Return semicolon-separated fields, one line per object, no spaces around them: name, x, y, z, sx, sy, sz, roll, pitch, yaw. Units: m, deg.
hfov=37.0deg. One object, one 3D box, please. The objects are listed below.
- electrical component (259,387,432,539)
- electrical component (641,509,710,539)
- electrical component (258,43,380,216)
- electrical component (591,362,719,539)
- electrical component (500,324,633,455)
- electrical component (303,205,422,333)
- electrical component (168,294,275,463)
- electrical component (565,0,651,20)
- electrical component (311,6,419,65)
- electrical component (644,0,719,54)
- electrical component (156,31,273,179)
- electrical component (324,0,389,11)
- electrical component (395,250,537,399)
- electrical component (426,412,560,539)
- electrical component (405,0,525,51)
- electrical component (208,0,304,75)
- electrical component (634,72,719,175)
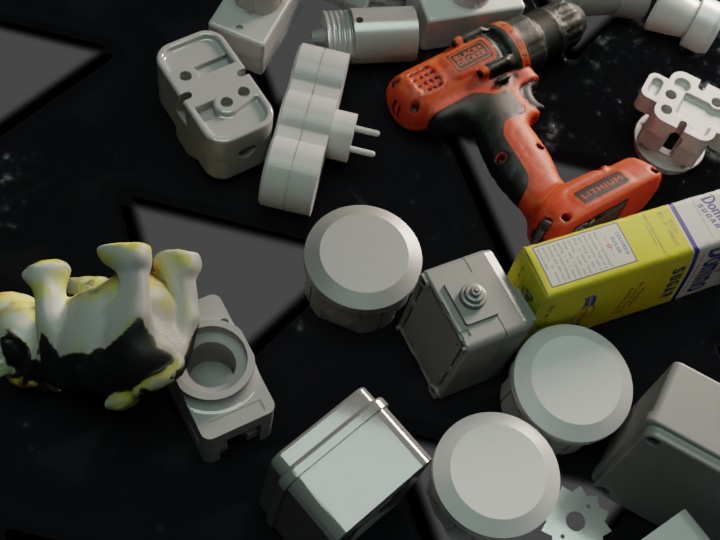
electrical component;-0.012;0.126;0.638;0.078;0.113;0.057;-37;75;-23
electrical component;0.163;0.203;0.641;0.113;0.078;0.057;-28;66;-20
electrical component;-0.023;-0.101;0.791;0.074;0.052;0.138;13;61;-1
electrical component;0.217;0.123;0.674;0.109;0.108;0.056;29;60;8
electrical component;0.135;0.081;0.715;0.080;0.051;0.080;4;65;-8
electrical component;0.000;0.000;0.742;0.080;0.051;0.080;3;62;-6
electrical component;-0.095;0.068;0.690;0.050;0.055;0.089;-23;68;-18
electrical component;0.210;-0.230;0.899;0.065;0.044;0.044;4;62;-11
electrical component;0.002;-0.183;0.844;0.081;0.043;0.043;-5;63;-10
electrical component;0.271;-0.209;0.893;0.055;0.045;0.045;27;62;7
electrical component;-0.106;-0.117;0.785;0.054;0.059;0.095;-27;69;-20
electrical component;-0.014;-0.235;0.869;0.081;0.043;0.043;28;62;7
electrical component;0.072;0.032;0.709;0.061;0.096;0.061;-19;66;-21
electrical component;0.082;0.135;0.681;0.080;0.051;0.080;3;62;-6
electrical component;0.087;-0.222;0.857;0.083;0.075;0.047;-11;64;-13
electrical component;-0.078;-0.210;0.828;0.047;0.075;0.083;23;62;5
electrical component;0.246;-0.110;0.830;0.078;0.057;0.058;29;62;8
